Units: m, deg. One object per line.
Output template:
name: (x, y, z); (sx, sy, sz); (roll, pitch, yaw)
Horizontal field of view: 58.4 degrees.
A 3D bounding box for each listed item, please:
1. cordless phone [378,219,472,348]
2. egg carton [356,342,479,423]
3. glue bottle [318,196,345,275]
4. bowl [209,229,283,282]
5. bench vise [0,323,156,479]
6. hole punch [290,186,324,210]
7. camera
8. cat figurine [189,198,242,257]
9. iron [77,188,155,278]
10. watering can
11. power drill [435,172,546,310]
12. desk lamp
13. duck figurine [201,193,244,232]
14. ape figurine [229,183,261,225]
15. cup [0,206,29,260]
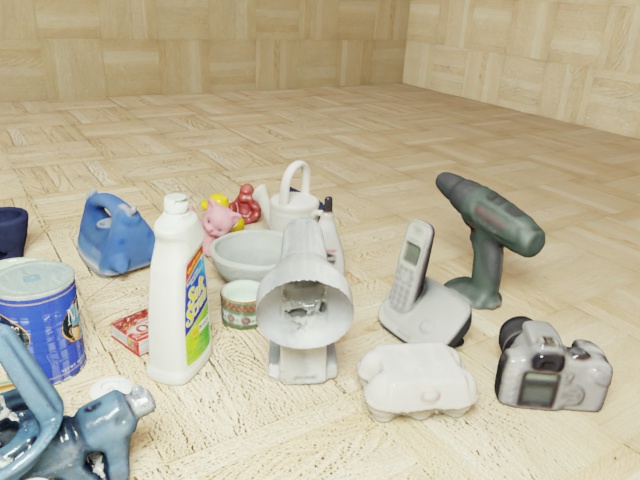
cordless phone: (0.166, 0.071, 0.876); (0.094, 0.185, 0.147); (-15, 30, -35)
egg carton: (0.126, 0.187, 0.751); (0.150, 0.069, 0.107); (-1, 24, -10)
glue bottle: (0.009, 0.004, 1.024); (0.078, 0.173, 0.037); (-4, 25, -15)
bowl: (-0.116, 0.045, 1.038); (0.167, 0.075, 0.167); (3, 24, -1)
bench vise: (-0.280, 0.162, 0.568); (0.121, 0.220, 0.208); (23, 31, 38)
hole punch: (-0.034, -0.074, 1.297); (0.101, 0.091, 0.108); (-2, 24, -12)
camera: (0.313, 0.158, 0.802); (0.143, 0.101, 0.137); (4, 24, 2)
cat figurine: (-0.219, -0.034, 1.150); (0.127, 0.118, 0.067); (18, 28, 30)
iron: (-0.401, -0.030, 1.088); (0.257, 0.141, 0.119); (24, 31, 39)
watering can: (-0.059, -0.064, 1.144); (0.172, 0.194, 0.101); (7, 24, 8)
power drill: (0.279, 0.005, 1.011); (0.076, 0.208, 0.228); (-14, 29, -34)
desk lamp: (-0.025, 0.090, 0.772); (0.118, 0.214, 0.203); (1, 24, -5)
duck figurine: (-0.215, -0.058, 1.245); (0.104, 0.086, 0.078); (10, 25, 16)
ape figurine: (-0.168, -0.084, 1.301); (0.077, 0.092, 0.076); (10, 25, 16)
cup: (-0.593, -0.001, 1.055); (0.091, 0.095, 0.118); (18, 28, 30)
